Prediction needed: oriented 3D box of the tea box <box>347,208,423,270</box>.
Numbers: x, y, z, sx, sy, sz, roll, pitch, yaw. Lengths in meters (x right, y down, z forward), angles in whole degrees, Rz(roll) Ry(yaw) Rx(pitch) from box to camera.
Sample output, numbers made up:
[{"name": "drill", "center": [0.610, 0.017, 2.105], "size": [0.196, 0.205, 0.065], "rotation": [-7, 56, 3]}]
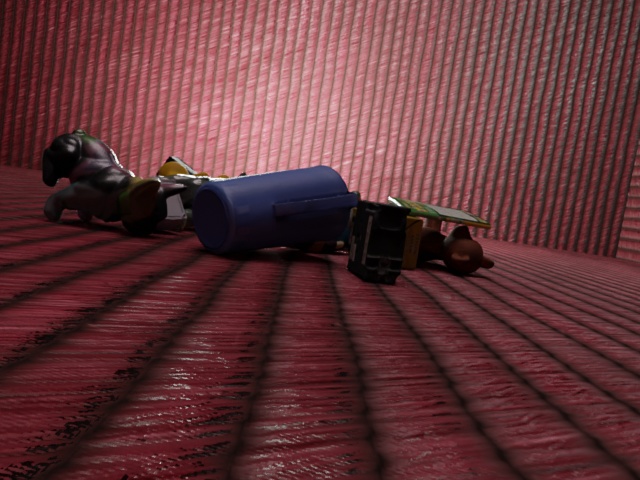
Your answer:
[{"name": "tea box", "center": [0.121, -0.006, 1.031], "size": [0.068, 0.098, 0.170], "rotation": [7, 7, -22]}]

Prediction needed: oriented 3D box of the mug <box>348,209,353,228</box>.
[{"name": "mug", "center": [0.021, -0.039, 1.130], "size": [0.081, 0.109, 0.107], "rotation": [21, 46, 23]}]

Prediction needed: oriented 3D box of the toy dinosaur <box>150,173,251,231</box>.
[{"name": "toy dinosaur", "center": [-0.213, -0.077, 1.088], "size": [0.405, 0.131, 0.192], "rotation": [9, 2, 13]}]

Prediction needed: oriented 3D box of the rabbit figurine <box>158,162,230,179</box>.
[{"name": "rabbit figurine", "center": [-0.303, -0.112, 1.224], "size": [0.173, 0.122, 0.162], "rotation": [38, 23, 7]}]

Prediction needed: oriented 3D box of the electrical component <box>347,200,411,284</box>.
[{"name": "electrical component", "center": [0.083, -0.002, 0.806], "size": [0.058, 0.114, 0.134], "rotation": [10, 6, -11]}]

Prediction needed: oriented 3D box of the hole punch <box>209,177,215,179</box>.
[{"name": "hole punch", "center": [-0.295, -0.105, 1.397], "size": [0.142, 0.115, 0.092], "rotation": [7, 13, -10]}]

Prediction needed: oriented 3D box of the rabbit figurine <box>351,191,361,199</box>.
[{"name": "rabbit figurine", "center": [0.035, -0.073, 1.508], "size": [0.170, 0.159, 0.121], "rotation": [-7, 16, -4]}]

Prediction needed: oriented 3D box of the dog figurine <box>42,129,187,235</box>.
[{"name": "dog figurine", "center": [-0.337, -0.099, 0.890], "size": [0.219, 0.191, 0.108], "rotation": [-6, -7, 18]}]

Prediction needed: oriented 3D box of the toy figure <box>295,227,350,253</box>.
[{"name": "toy figure", "center": [-0.001, -0.004, 1.029], "size": [0.064, 0.057, 0.154], "rotation": [6, 7, 43]}]

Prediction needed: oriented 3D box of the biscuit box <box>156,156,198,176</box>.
[{"name": "biscuit box", "center": [-0.301, -0.122, 1.324], "size": [0.202, 0.063, 0.059], "rotation": [38, 6, -2]}]

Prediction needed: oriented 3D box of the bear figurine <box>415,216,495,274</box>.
[{"name": "bear figurine", "center": [0.250, -0.003, 1.080], "size": [0.120, 0.131, 0.196], "rotation": [4, 1, -29]}]
